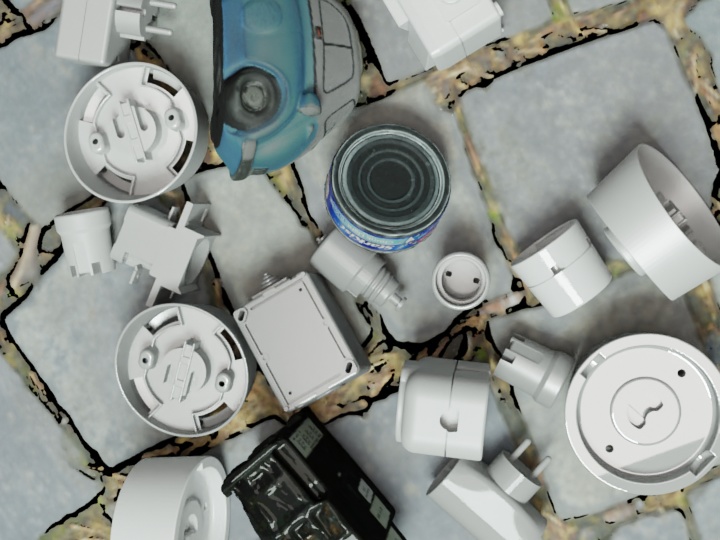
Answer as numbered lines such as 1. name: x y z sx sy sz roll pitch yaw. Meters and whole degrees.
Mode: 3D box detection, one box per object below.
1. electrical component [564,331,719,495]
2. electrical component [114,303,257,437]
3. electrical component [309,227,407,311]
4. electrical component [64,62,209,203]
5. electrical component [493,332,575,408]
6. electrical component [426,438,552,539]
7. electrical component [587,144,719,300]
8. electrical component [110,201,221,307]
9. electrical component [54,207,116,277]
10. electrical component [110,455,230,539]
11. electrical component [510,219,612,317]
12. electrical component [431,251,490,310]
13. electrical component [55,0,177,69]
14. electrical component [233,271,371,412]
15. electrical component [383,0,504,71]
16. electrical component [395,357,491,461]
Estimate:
1. electrical component: 0.193 0.093 0.736 0.108 0.060 0.108 1 94 7
2. electrical component: -0.124 0.070 0.774 0.099 0.064 0.099 1 94 8
3. electrical component: 0.000 0.000 0.765 0.078 0.040 0.040 40 98 2
4. electrical component: -0.158 -0.097 0.766 0.099 0.064 0.099 1 94 8
5. electrical component: 0.122 0.069 0.755 0.046 0.040 0.040 27 97 10
6. electrical component: 0.101 0.154 0.760 0.077 0.044 0.079 41 98 3
7. electrical component: 0.199 -0.031 0.710 0.064 0.099 0.099 -40 88 15
8. electrical component: -0.143 -0.017 0.782 0.064 0.042 0.081 24 96 7
9. electrical component: -0.201 -0.021 0.791 0.040 0.040 0.046 -8 99 8
10. electrical component: -0.140 0.184 0.766 0.060 0.108 0.108 2 94 13
11. electrical component: 0.140 0.000 0.740 0.055 0.055 0.047 -36 93 9
12. electrical component: 0.071 0.006 0.753 0.040 0.046 0.040 1 94 8
13. electrical component: -0.169 -0.185 0.770 0.076 0.047 0.083 11 95 7
14. electrical component: -0.042 0.044 0.767 0.062 0.061 0.096 -30 82 8
15. electrical component: 0.054 -0.174 0.716 0.061 0.096 0.061 -31 90 9
16. electrical component: 0.057 0.092 0.736 0.059 0.095 0.053 6 95 7
